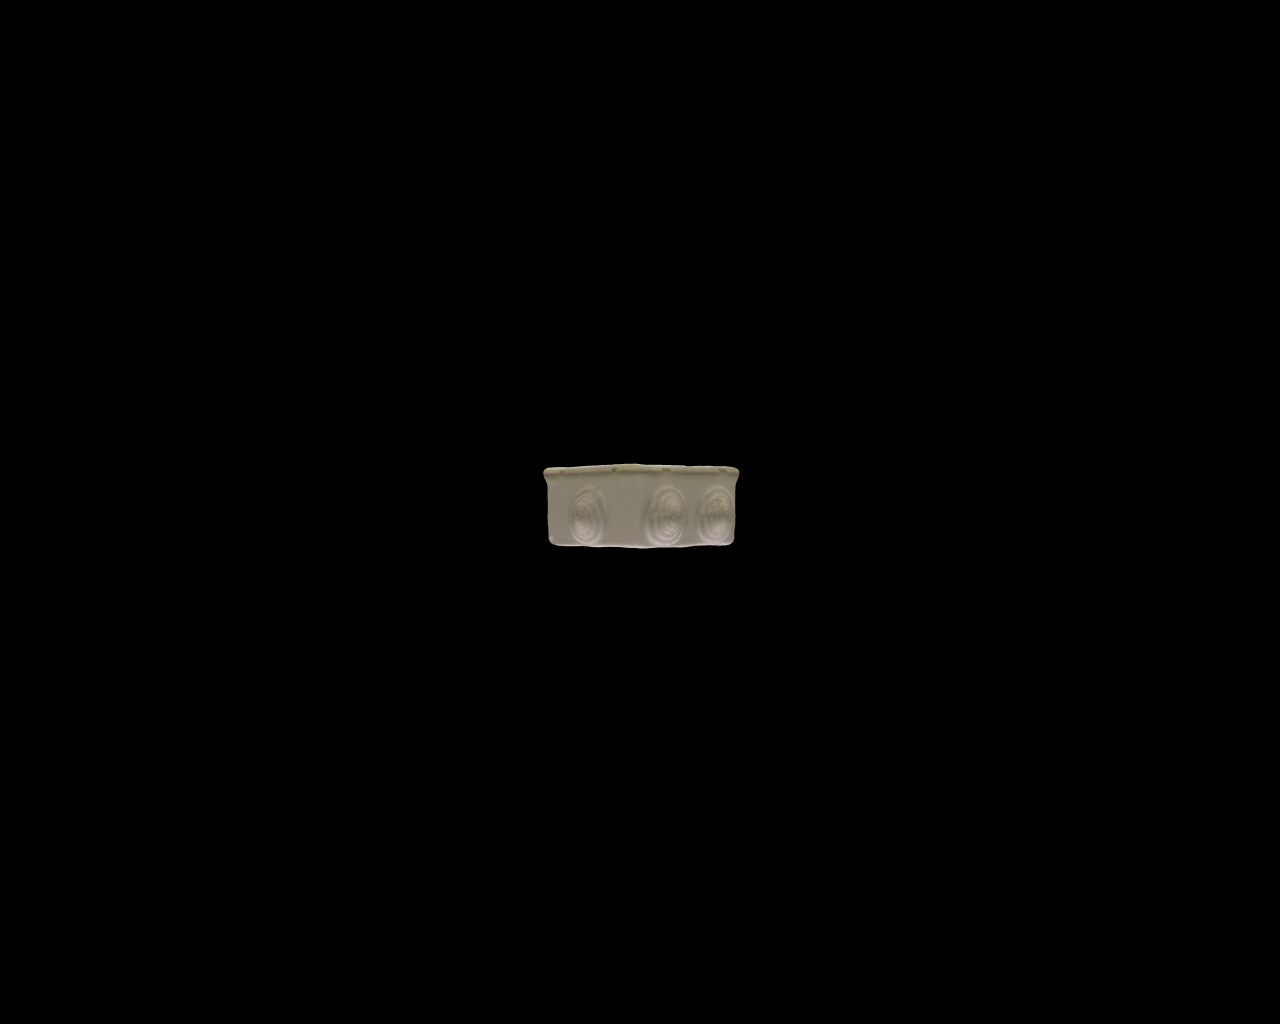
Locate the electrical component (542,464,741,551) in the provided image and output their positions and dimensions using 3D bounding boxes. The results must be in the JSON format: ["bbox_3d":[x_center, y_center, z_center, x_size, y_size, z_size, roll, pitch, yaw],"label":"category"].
[{"bbox_3d":[0.001,-0.003,0.650,0.100,0.048,0.099,0,0,-44],"label":"electrical component"}]
